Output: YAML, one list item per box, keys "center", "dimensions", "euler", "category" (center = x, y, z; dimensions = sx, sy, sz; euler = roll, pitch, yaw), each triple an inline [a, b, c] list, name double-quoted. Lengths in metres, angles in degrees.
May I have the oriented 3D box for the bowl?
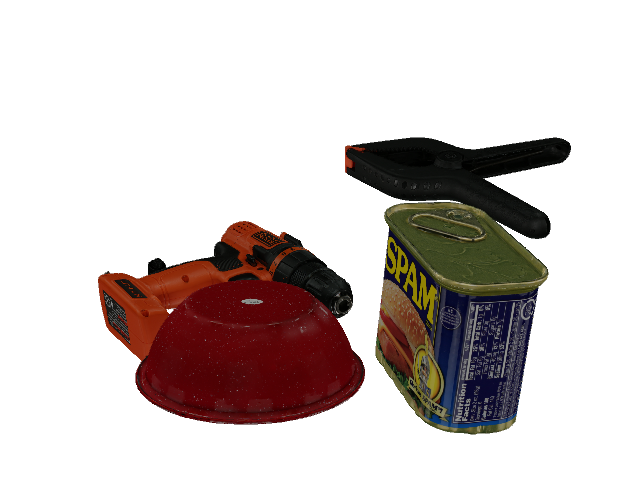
- center: [-0.048, 0.068, 0.743]
  dimensions: [0.162, 0.055, 0.162]
  euler: [0, 17, 0]
  category: "bowl"

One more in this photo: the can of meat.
- center: [0.066, 0.037, 0.541]
  dimensions: [0.057, 0.084, 0.102]
  euler: [-3, 24, -17]
  category: "can of meat"

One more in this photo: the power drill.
- center: [-0.087, 0.048, 0.946]
  dimensions: [0.187, 0.057, 0.185]
  euler: [-18, 26, -30]
  category: "power drill"

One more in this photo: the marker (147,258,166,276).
- center: [-0.180, 0.069, 1.140]
  dimensions: [0.020, 0.121, 0.020]
  euler: [9, 35, -7]
  category: "marker"

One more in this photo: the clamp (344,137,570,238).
- center: [0.127, -0.066, 0.988]
  dimensions: [0.210, 0.036, 0.164]
  euler: [12, 33, 21]
  category: "clamp"
